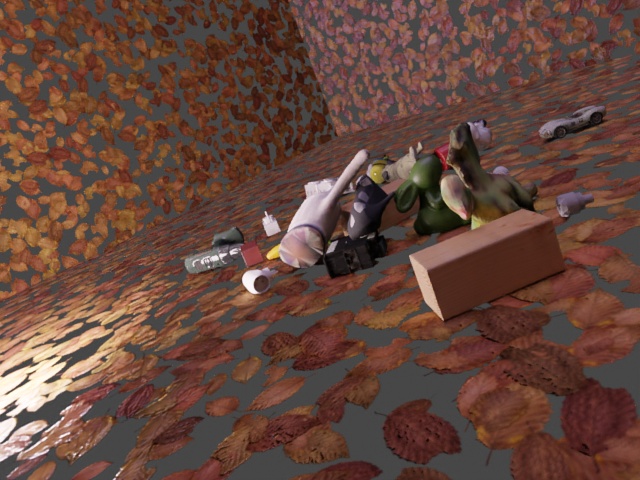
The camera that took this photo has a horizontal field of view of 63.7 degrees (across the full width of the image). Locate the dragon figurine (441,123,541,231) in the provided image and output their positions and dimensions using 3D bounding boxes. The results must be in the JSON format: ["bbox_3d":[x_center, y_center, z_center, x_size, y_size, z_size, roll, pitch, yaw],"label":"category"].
[{"bbox_3d":[0.328,-0.118,0.989,0.121,0.241,0.417,-18,15,38],"label":"dragon figurine"}]

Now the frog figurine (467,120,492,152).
[{"bbox_3d":[0.512,-0.342,1.742,0.137,0.121,0.162,5,22,14],"label":"frog figurine"}]

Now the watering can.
[{"bbox_3d":[0.004,-0.064,1.268,0.340,0.104,0.230,-51,10,46],"label":"watering can"}]
